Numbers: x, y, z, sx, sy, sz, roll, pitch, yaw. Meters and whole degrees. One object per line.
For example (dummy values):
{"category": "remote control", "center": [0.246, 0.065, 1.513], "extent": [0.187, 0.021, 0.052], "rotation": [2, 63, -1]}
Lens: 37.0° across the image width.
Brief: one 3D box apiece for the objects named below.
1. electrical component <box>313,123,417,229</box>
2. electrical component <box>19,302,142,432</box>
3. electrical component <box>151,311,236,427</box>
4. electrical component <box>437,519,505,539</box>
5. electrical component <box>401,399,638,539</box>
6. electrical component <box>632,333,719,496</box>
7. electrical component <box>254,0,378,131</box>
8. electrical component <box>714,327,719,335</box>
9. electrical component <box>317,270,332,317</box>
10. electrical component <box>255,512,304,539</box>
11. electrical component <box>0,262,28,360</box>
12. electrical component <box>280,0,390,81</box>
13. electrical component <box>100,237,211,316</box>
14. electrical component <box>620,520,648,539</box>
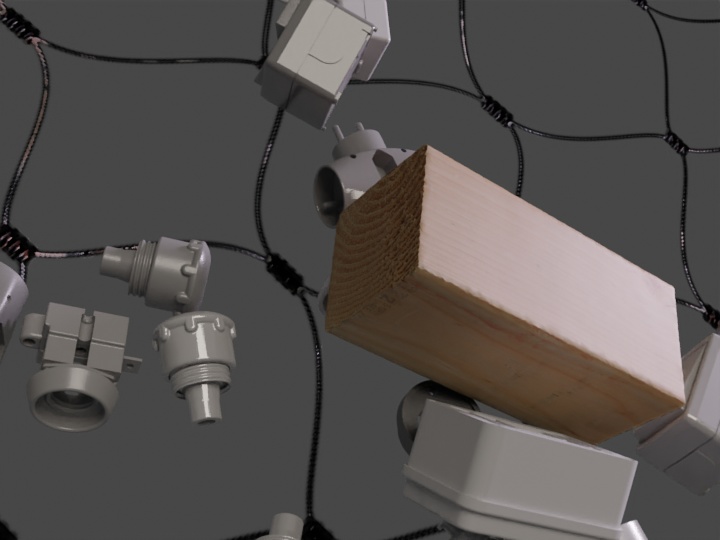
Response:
{"category": "electrical component", "center": [0.005, -0.069, 0.741], "extent": [0.077, 0.043, 0.079], "rotation": [-10, 63, -29]}
{"category": "electrical component", "center": [-0.154, 0.054, 0.585], "extent": [0.066, 0.048, 0.055], "rotation": [12, 46, -16]}
{"category": "electrical component", "center": [-0.092, 0.057, 0.612], "extent": [0.048, 0.048, 0.062], "rotation": [-1, 65, -25]}
{"category": "electrical component", "center": [0.076, 0.170, 0.611], "extent": [0.078, 0.040, 0.040], "rotation": [45, 52, 9]}
{"category": "electrical component", "center": [0.089, 0.118, 0.610], "extent": [0.113, 0.078, 0.057], "rotation": [18, 87, -27]}
{"category": "electrical component", "center": [0.231, 0.089, 0.721], "extent": [0.061, 0.061, 0.096], "rotation": [34, 51, 0]}
{"category": "electrical component", "center": [-0.034, -0.143, 0.746], "extent": [0.061, 0.096, 0.061], "rotation": [29, 80, -4]}
{"category": "electrical component", "center": [0.288, 0.064, 0.777], "extent": [0.062, 0.048, 0.048], "rotation": [27, 51, -14]}
{"category": "electrical component", "center": [0.000, 0.000, 0.694], "extent": [0.044, 0.044, 0.065], "rotation": [21, 47, -9]}
{"category": "electrical component", "center": [-0.043, 0.158, 0.565], "extent": [0.048, 0.048, 0.062], "rotation": [20, 45, -11]}
{"category": "electrical component", "center": [-0.210, 0.023, 0.558], "extent": [0.043, 0.079, 0.077], "rotation": [19, 52, 1]}
{"category": "electrical component", "center": [-0.023, -0.187, 0.806], "extent": [0.077, 0.047, 0.065], "rotation": [9, 55, -20]}
{"category": "electrical component", "center": [-0.122, 0.001, 0.637], "extent": [0.062, 0.048, 0.048], "rotation": [13, 53, -7]}
{"category": "electrical component", "center": [0.148, 0.195, 0.624], "extent": [0.079, 0.043, 0.077], "rotation": [-12, 64, -30]}
